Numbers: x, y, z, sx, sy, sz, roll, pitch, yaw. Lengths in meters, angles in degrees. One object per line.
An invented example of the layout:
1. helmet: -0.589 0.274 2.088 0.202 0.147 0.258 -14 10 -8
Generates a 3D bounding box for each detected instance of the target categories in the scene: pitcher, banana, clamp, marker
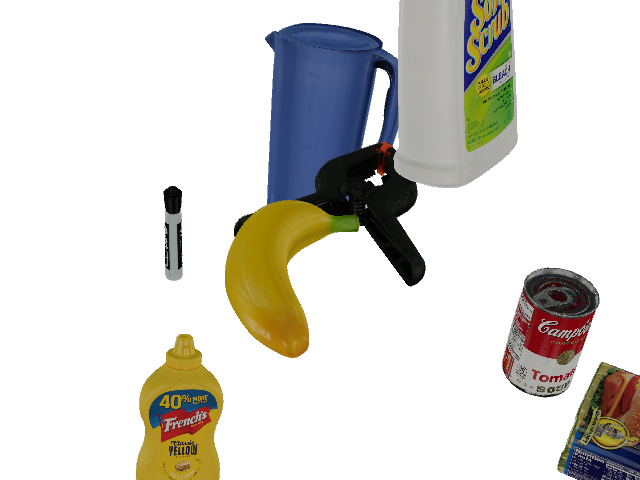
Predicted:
1. pitcher: 0.007 -0.141 1.332 0.144 0.243 0.149 -3 25 -22
2. banana: -0.024 0.013 0.651 0.070 0.037 0.197 2 24 11
3. clamp: 0.041 -0.030 0.950 0.165 0.036 0.209 18 34 18
4. marker: -0.154 -0.007 1.119 0.020 0.121 0.020 4 41 -3

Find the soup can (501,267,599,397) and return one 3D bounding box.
1. soup can: 0.209 0.085 0.982 0.068 0.102 0.068 5 36 -4

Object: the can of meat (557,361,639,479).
1. can of meat: 0.232 0.145 0.791 0.084 0.057 0.102 20 41 20

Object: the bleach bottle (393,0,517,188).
1. bleach bottle: 0.092 -0.170 0.743 0.068 0.251 0.102 19 38 37

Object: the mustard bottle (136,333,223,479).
1. mustard bottle: -0.161 0.200 1.235 0.096 0.192 0.058 0 15 -16
